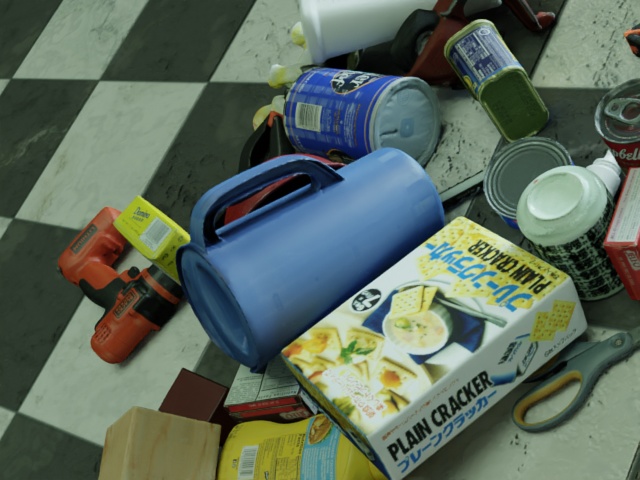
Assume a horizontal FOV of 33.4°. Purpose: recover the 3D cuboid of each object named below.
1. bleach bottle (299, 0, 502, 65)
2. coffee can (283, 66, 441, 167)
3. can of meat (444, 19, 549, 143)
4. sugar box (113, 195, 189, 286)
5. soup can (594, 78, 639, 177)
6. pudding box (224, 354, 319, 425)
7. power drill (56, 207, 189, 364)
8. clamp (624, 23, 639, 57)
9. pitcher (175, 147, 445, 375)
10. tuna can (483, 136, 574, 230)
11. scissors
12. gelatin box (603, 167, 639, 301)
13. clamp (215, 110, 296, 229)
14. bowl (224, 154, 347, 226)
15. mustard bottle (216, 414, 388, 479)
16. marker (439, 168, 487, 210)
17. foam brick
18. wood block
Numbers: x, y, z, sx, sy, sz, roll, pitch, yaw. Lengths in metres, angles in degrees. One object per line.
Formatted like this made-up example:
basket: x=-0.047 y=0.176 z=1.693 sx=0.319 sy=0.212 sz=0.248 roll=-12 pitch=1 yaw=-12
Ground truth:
bleach bottle: x=0.105 y=-0.263 z=1.187 sx=0.251 sy=0.068 sz=0.102 roll=-12 pitch=28 yaw=5
coffee can: x=0.044 y=-0.129 z=1.144 sx=0.141 sy=0.102 sz=0.102 roll=16 pitch=69 yaw=45
can of meat: x=0.177 y=-0.155 z=1.059 sx=0.057 sy=0.102 sz=0.084 roll=-34 pitch=45 yaw=11
sugar box: x=-0.125 y=0.032 z=1.097 sx=0.048 sy=0.176 sz=0.093 roll=-50 pitch=42 yaw=-3
soup can: x=0.285 y=-0.081 z=0.912 sx=0.069 sy=0.102 sz=0.068 roll=-21 pitch=47 yaw=25
pudding box: x=-0.034 y=0.126 z=1.038 sx=0.090 sy=0.039 sz=0.113 roll=-12 pitch=39 yaw=30
power drill: x=-0.225 y=0.033 z=1.265 sx=0.184 sy=0.057 sz=0.188 roll=-48 pitch=42 yaw=-1
clamp: x=0.378 y=-0.186 z=0.966 sx=0.210 sy=0.036 sz=0.164 roll=-7 pitch=47 yaw=37
pitcher: x=-0.007 y=0.001 z=0.998 sx=0.242 sy=0.149 sz=0.145 roll=-31 pitch=75 yaw=-23
tuna can: x=0.199 y=-0.052 z=0.999 sx=0.086 sy=0.033 sz=0.086 roll=-14 pitch=60 yaw=25
scissors: x=0.233 y=0.081 z=0.890 sx=0.202 sy=0.016 sz=0.096 roll=-41 pitch=42 yaw=4
gelatin box: x=0.268 y=-0.005 z=0.878 sx=0.030 sy=0.073 sz=0.089 roll=-1 pitch=49 yaw=37
clamp: x=-0.064 y=-0.056 z=1.194 sx=0.120 sy=0.039 sz=0.171 roll=30 pitch=102 yaw=41
bowl: x=-0.040 y=-0.035 z=1.087 sx=0.162 sy=0.162 sz=0.055 roll=-41 pitch=64 yaw=5
mustard bottle: x=-0.001 y=0.202 z=0.951 sx=0.192 sy=0.058 sz=0.096 roll=-14 pitch=50 yaw=31
marker: x=0.150 y=-0.054 z=1.061 sx=0.121 sy=0.020 sz=0.020 roll=-28 pitch=44 yaw=18
foam brick: x=-0.113 y=0.170 z=1.071 sx=0.078 sy=0.053 sz=0.051 roll=15 pitch=68 yaw=44
wood block: x=-0.156 y=0.268 z=0.963 sx=0.091 sy=0.090 sz=0.206 roll=138 pitch=143 yaw=-55
